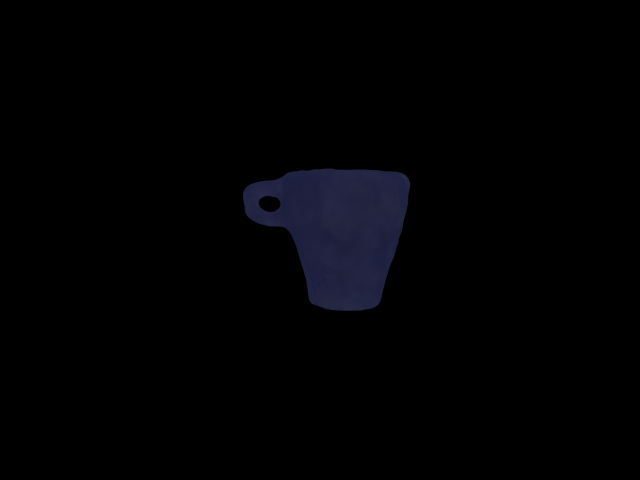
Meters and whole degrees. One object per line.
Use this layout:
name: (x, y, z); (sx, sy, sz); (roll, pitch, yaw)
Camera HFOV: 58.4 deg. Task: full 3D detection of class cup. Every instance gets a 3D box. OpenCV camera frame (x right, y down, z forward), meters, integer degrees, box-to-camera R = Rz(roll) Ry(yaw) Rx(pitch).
cup: (0.004, 0.001, 0.400); (0.117, 0.095, 0.092); (0, 0, 5)
